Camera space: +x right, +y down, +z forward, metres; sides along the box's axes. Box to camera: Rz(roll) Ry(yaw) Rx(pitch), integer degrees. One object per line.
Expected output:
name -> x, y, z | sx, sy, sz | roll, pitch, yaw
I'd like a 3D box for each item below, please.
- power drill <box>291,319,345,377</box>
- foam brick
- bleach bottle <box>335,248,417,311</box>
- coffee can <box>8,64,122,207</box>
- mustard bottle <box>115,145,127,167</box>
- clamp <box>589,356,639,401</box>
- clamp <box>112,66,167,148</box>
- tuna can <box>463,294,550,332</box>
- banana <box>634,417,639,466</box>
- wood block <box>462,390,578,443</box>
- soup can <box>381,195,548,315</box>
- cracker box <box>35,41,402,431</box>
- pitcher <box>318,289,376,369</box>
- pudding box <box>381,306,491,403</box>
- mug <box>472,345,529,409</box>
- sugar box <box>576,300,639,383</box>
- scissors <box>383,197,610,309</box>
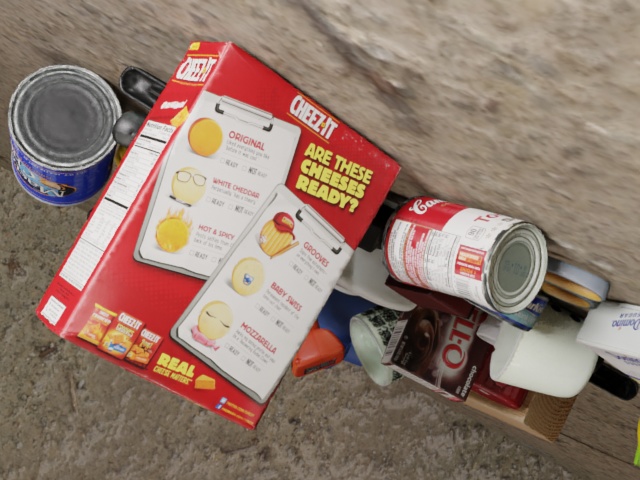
power drill -> -0.029, 0.040, 1.095 | 0.184, 0.057, 0.188 | 87, 165, -76
foam brick -> 0.106, 0.033, 0.960 | 0.051, 0.053, 0.078 | 31, 170, -26
bleach bottle -> 0.033, 0.025, 1.117 | 0.102, 0.068, 0.251 | 28, 174, -12
coffee can -> -0.248, -0.098, 1.036 | 0.102, 0.102, 0.140 | 28, 163, -7
mustard bottle -> -0.168, -0.078, 1.127 | 0.096, 0.058, 0.192 | 22, 174, -13
clamp -> 0.238, 0.112, 1.076 | 0.172, 0.039, 0.120 | 27, 169, 49
clamp -> -0.066, -0.074, 0.825 | 0.209, 0.036, 0.165 | 20, -162, -23
tuna can -> 0.145, 0.042, 0.887 | 0.086, 0.034, 0.086 | 28, -175, -3
banana -> 0.337, 0.168, 1.017 | 0.037, 0.069, 0.198 | 2, 159, 5
wood block -> 0.204, 0.161, 1.309 | 0.206, 0.091, 0.090 | 20, 169, 45
soup can -> 0.103, 0.010, 0.766 | 0.102, 0.068, 0.068 | 18, 168, 48
cracker box -> -0.066, -0.002, 0.723 | 0.164, 0.213, 0.072 | 33, 173, -33
pitcher -> -0.005, 0.080, 1.314 | 0.242, 0.149, 0.145 | 30, 172, -38
pudding box -> 0.123, 0.092, 1.060 | 0.090, 0.113, 0.039 | 28, 168, -11
mug -> 0.204, 0.135, 1.181 | 0.093, 0.081, 0.117 | 28, 172, -4
sugar box -> 0.296, 0.108, 0.843 | 0.176, 0.048, 0.093 | 35, 169, -25
scissors -> 0.138, 0.011, 0.847 | 0.202, 0.016, 0.096 | 23, 171, 32
